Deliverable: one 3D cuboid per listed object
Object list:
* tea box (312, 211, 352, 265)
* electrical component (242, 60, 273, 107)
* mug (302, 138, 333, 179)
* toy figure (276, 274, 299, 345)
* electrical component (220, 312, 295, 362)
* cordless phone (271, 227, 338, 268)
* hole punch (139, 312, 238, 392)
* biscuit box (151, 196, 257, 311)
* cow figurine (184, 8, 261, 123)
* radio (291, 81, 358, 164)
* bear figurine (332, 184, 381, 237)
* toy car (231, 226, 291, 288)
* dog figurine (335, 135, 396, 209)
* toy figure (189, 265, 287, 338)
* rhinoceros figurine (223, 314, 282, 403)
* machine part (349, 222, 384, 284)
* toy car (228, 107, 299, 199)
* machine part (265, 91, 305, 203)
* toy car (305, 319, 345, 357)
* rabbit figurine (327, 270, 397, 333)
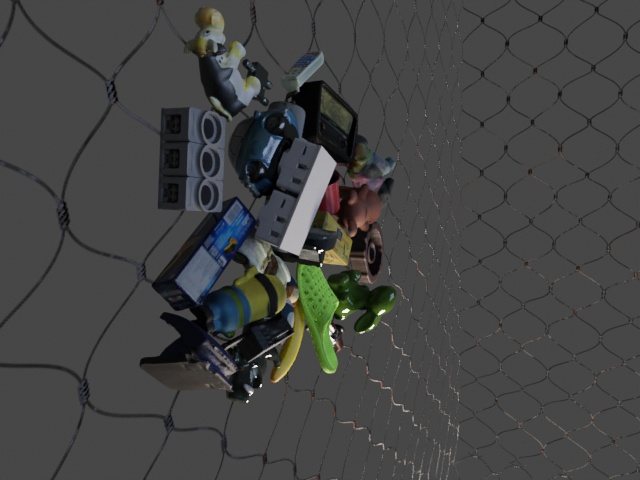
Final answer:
[{"bbox_3d":[-0.002,-0.004,1.202,0.169,0.098,0.068,45,54,-60],"label":"tea box"},{"bbox_3d":[-0.119,-0.292,0.998,0.094,0.021,0.063,34,64,-62],"label":"electrical component"},{"bbox_3d":[-0.041,-0.153,1.104,0.080,0.109,0.107,10,45,-50],"label":"mug"},{"bbox_3d":[-0.077,0.140,1.117,0.064,0.058,0.154,130,-22,-61],"label":"toy figure"},{"bbox_3d":[-0.111,0.174,0.921,0.119,0.075,0.048,-24,78,-44],"label":"electrical component"},{"bbox_3d":[-0.026,-0.044,1.090,0.088,0.147,0.184,79,26,-48],"label":"cordless phone"},{"bbox_3d":[-0.190,0.170,0.816,0.142,0.116,0.092,65,29,-46],"label":"hole punch"},{"bbox_3d":[-0.178,0.017,0.853,0.059,0.063,0.203,53,43,-24],"label":"biscuit box"},{"bbox_3d":[-0.165,-0.274,0.855,0.098,0.068,0.167,-63,146,-30],"label":"cow figurine"},{"bbox_3d":[0.012,-0.258,1.223,0.229,0.073,0.131,17,78,-63],"label":"radio"},{"bbox_3d":[0.073,-0.071,1.309,0.196,0.132,0.120,-22,111,-61],"label":"bear figurine"},{"bbox_3d":[-0.111,0.042,1.023,0.201,0.056,0.073,65,37,-47],"label":"toy car"},{"bbox_3d":[0.108,-0.172,1.412,0.219,0.109,0.191,1,96,-61],"label":"dog figurine"},{"bbox_3d":[-0.137,0.113,0.924,0.180,0.089,0.082,-22,148,-50],"label":"toy figure"},{"bbox_3d":[-0.124,0.208,1.002,0.112,0.073,0.190,53,47,-57],"label":"rhinoceros figurine"},{"bbox_3d":[0.135,0.035,1.552,0.179,0.056,0.179,2,90,-65],"label":"machine part"},{"bbox_3d":[-0.107,-0.160,0.945,0.161,0.103,0.109,-64,161,-9],"label":"toy car"},{"bbox_3d":[-0.079,-0.175,1.039,0.079,0.079,0.243,32,64,-62],"label":"machine part"},{"bbox_3d":[0.018,0.221,1.335,0.089,0.053,0.201,-66,150,-31],"label":"toy car"},{"bbox_3d":[0.110,0.159,1.380,0.121,0.170,0.159,9,85,-64],"label":"rabbit figurine"}]
